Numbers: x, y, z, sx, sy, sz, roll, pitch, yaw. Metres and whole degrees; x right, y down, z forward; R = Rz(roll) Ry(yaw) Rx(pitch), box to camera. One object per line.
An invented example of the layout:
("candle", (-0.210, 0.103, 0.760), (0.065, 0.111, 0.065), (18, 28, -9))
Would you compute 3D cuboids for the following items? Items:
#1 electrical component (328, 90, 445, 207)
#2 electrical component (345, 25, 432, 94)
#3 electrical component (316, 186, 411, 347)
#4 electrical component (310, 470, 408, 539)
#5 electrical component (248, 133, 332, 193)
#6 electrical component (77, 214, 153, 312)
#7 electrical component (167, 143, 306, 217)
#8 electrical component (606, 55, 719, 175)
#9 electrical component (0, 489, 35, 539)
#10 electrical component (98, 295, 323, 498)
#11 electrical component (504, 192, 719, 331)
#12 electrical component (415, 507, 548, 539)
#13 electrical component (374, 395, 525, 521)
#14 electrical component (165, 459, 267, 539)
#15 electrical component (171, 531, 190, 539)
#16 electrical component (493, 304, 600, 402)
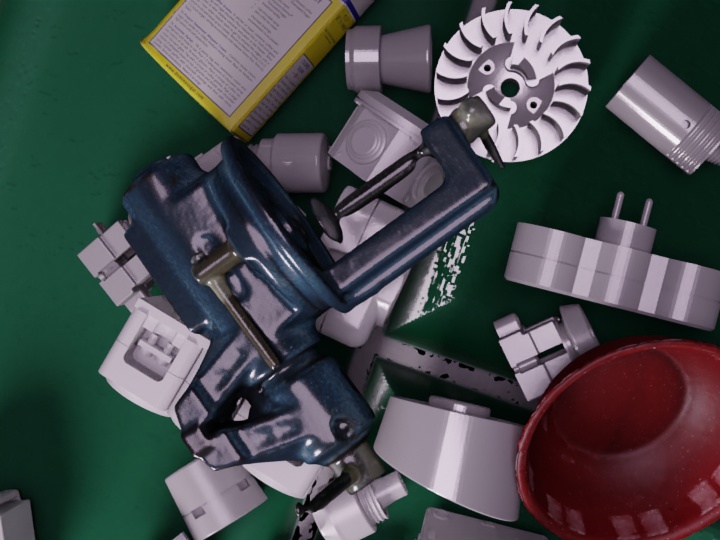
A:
("electrical component", (0.023, -0.077, 0.696), (0.080, 0.080, 0.051), (34, 98, 4))
("electrical component", (0.020, -0.139, 0.712), (0.055, 0.045, 0.045), (0, 90, 5))
("electrical component", (0.000, 0.000, 0.710), (0.059, 0.054, 0.095), (25, 92, 4))
("electrical component", (0.001, 0.155, 0.717), (0.062, 0.043, 0.043), (-27, 88, 3))
("electrical component", (-0.054, -0.071, 0.721), (0.078, 0.040, 0.040), (1, 90, 10))
("electrical component", (-0.151, -0.012, 0.728), (0.055, 0.048, 0.066), (-39, 87, 12))
("electrical component", (-0.088, -0.040, 0.701), (0.096, 0.062, 0.061), (51, 50, -6))
("electrical component", (0.205, -0.097, 0.698), (0.081, 0.043, 0.043), (40, 93, 3))
("electrical component", (-0.252, 0.204, 0.729), (0.061, 0.062, 0.096), (-15, 89, 5))
("electrical component", (-0.084, 0.081, 0.700), (0.150, 0.089, 0.061), (31, 93, 4))
("electrical component", (0.169, -0.013, 0.696), (0.138, 0.052, 0.073), (14, 92, 4))
("electrical component", (0.075, 0.197, 0.684), (0.100, 0.099, 0.048), (13, 104, 5))
("electrical component", (0.059, 0.115, 0.685), (0.099, 0.099, 0.064), (12, 85, 5))
("electrical component", (-0.098, 0.147, 0.720), (0.055, 0.055, 0.047), (-32, 84, 4))
("electrical component", (-0.134, 0.212, 0.718), (0.081, 0.064, 0.042), (-37, 88, 4))
("electrical component", (0.127, 0.052, 0.705), (0.055, 0.048, 0.066), (-26, 88, 12))
